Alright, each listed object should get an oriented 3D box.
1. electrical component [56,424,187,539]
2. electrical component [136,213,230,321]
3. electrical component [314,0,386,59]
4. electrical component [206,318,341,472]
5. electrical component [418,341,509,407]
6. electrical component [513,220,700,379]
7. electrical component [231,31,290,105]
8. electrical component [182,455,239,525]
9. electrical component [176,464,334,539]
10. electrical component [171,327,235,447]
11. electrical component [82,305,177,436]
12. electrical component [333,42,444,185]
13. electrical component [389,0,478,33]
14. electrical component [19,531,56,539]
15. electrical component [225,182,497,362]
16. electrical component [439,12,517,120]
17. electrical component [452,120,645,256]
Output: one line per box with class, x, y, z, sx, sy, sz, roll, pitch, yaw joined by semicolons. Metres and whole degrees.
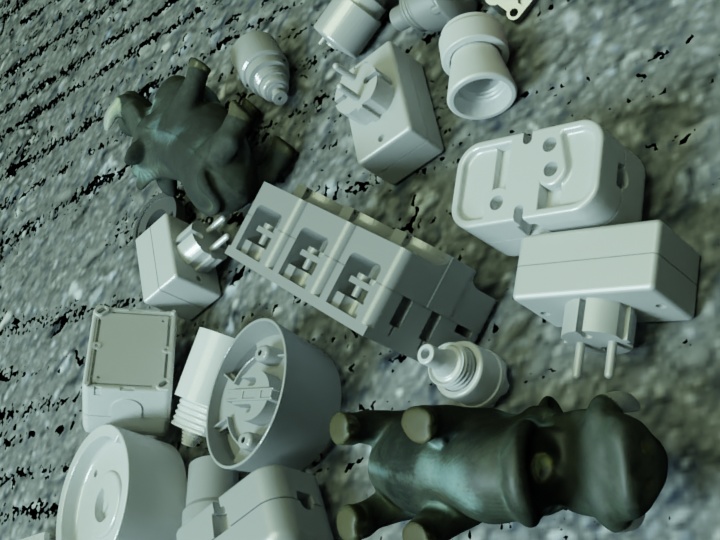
electrical component;-0.162;0.167;0.755;0.108;0.060;0.108;-28;52;45
electrical component;-0.128;-0.012;0.828;0.077;0.047;0.065;-37;48;25
electrical component;0.000;-0.195;0.801;0.078;0.040;0.040;-53;43;10
electrical component;-0.061;0.085;0.701;0.099;0.064;0.099;-21;56;36
electrical component;0.055;0.056;0.604;0.035;0.061;0.035;-21;56;36
electrical component;0.126;0.021;0.563;0.083;0.047;0.075;-6;64;42
electrical component;-0.075;-0.157;0.855;0.040;0.040;0.078;-46;45;18
electrical component;-0.099;0.153;0.722;0.040;0.040;0.046;-31;46;30
electrical component;-0.065;0.173;0.667;0.095;0.054;0.059;-40;47;23
electrical component;-0.107;0.086;0.761;0.043;0.043;0.081;11;78;46
electrical component;-0.169;0.072;0.798;0.096;0.062;0.061;-96;14;-47
electrical component;0.009;-0.114;0.725;0.047;0.076;0.083;-33;50;29
electrical component;0.048;-0.185;0.749;0.062;0.048;0.048;-17;59;46
electrical component;-0.243;0.296;0.773;0.105;0.060;0.186;-23;55;35
electrical component;0.000;0.000;0.665;0.150;0.089;0.061;28;90;48
electrical component;0.075;-0.132;0.693;0.045;0.045;0.055;-28;52;32
electrical component;0.108;-0.042;0.604;0.095;0.059;0.053;-8;65;42
